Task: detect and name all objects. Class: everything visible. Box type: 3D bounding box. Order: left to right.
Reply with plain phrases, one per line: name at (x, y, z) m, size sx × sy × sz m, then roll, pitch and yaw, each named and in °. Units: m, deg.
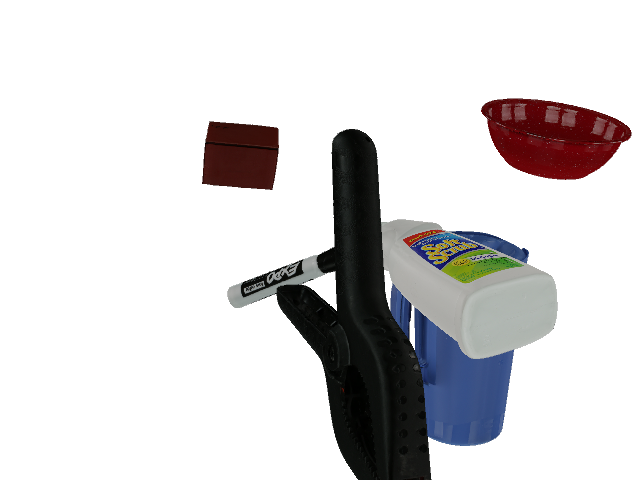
foam brick at (-0.085, -0.091, 1.140) m, size 0.078 × 0.051 × 0.053 m, roll 5°, pitch 31°, yaw -3°
marker at (-0.023, 0.028, 0.841) m, size 0.121 × 0.020 × 0.020 m, roll -22°, pitch -12°, yaw 33°
clamp at (0.023, 0.053, 0.604) m, size 0.036 × 0.210 × 0.165 m, roll -3°, pitch -44°, yaw -19°
bleach bottle at (0.110, 0.030, 1.008) m, size 0.102 × 0.068 × 0.251 m, roll -14°, pitch 22°, yaw -22°
pitcher at (0.163, 0.119, 1.274) m, size 0.149 × 0.243 × 0.145 m, roll 5°, pitch 18°, yaw 11°
bowl at (0.251, -0.107, 1.160) m, size 0.162 × 0.055 × 0.162 m, roll 6°, pitch 23°, yaw -3°
